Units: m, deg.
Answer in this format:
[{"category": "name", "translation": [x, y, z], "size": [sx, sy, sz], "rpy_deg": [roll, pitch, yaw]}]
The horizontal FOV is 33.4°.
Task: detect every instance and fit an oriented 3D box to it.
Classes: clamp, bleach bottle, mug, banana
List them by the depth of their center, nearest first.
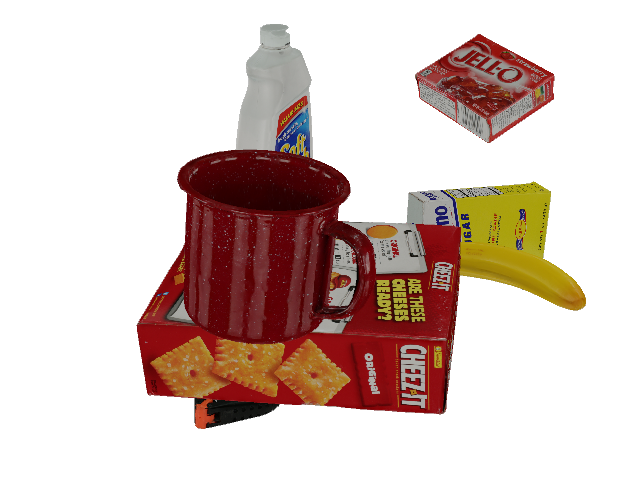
[{"category": "mug", "translation": [-0.023, 0.007, 0.582], "size": [0.117, 0.081, 0.093], "rpy_deg": [17, 27, 24]}, {"category": "banana", "translation": [0.187, 0.034, 1.093], "size": [0.198, 0.037, 0.069], "rpy_deg": [11, 39, 33]}, {"category": "clamp", "translation": [-0.054, 0.136, 1.107], "size": [0.165, 0.036, 0.209], "rpy_deg": [15, 29, 19]}, {"category": "bleach bottle", "translation": [-0.053, -0.103, 1.144], "size": [0.068, 0.251, 0.102], "rpy_deg": [20, 32, 36]}]

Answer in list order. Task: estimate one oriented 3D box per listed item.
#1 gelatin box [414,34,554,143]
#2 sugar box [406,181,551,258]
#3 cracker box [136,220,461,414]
[{"category": "gelatin box", "translation": [0.133, -0.126, 0.868], "size": [0.073, 0.030, 0.089], "rpy_deg": [-33, 48, -18]}, {"category": "sugar box", "translation": [0.192, -0.017, 1.305], "size": [0.176, 0.093, 0.048], "rpy_deg": [-7, 22, -21]}, {"category": "cracker box", "translation": [-0.007, 0.051, 0.791], "size": [0.214, 0.072, 0.164], "rpy_deg": [3, 29, 10]}]
